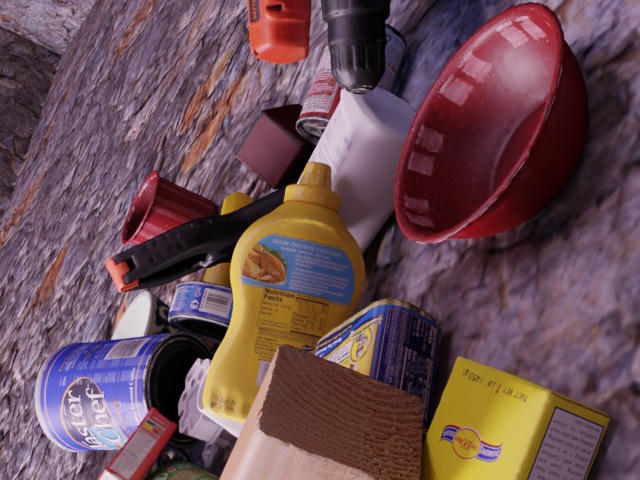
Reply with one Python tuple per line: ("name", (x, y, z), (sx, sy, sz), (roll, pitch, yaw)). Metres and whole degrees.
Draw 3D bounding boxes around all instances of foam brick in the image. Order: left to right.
("foam brick", (-0.029, -0.086, 0.964), (0.051, 0.053, 0.078), (-56, -15, 25))

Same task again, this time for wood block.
("wood block", (-0.024, 0.176, 0.602), (0.090, 0.090, 0.206), (-75, 8, -64))

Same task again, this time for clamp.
("clamp", (-0.096, 0.005, 0.937), (0.036, 0.209, 0.165), (61, 146, 10))

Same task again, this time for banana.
("banana", (-0.093, 0.022, 1.072), (0.070, 0.037, 0.197), (112, 171, -55))

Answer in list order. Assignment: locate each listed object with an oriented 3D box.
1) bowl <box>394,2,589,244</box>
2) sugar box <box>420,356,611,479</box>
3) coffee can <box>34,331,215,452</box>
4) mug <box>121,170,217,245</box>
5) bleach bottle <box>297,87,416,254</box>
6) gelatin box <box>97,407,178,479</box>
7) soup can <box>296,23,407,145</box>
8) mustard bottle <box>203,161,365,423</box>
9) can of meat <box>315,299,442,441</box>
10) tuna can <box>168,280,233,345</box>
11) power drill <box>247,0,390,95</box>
("bowl", (0.113, -0.062, 0.657), (0.162, 0.055, 0.162), (-49, 27, 35))
("sugar box", (0.073, 0.154, 0.536), (0.176, 0.048, 0.093), (-66, 21, -5))
("coffee can", (-0.173, 0.139, 0.968), (0.141, 0.102, 0.102), (-9, 55, 35))
("mug", (-0.175, -0.025, 1.238), (0.093, 0.081, 0.117), (-64, 22, 4))
("bleach bottle", (-0.006, 0.001, 0.855), (0.251, 0.068, 0.102), (-58, 24, 23))
("gelatin box", (-0.158, 0.189, 0.874), (0.089, 0.030, 0.073), (-55, -1, 44))
("soup can", (0.028, -0.131, 0.908), (0.069, 0.068, 0.102), (-13, 54, 63))
("mustard bottle", (-0.019, 0.038, 0.760), (0.058, 0.096, 0.191), (143, 139, -80))
("can of meat", (0.031, 0.095, 0.679), (0.102, 0.057, 0.084), (-38, 32, 48))
("tuna can", (-0.090, 0.067, 0.944), (0.086, 0.086, 0.033), (-22, 49, 60))
("power drill", (0.000, -0.194, 0.838), (0.188, 0.057, 0.184), (173, 98, -65))
